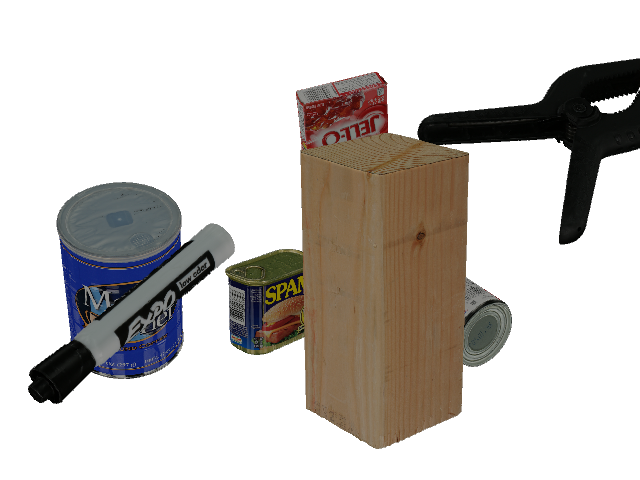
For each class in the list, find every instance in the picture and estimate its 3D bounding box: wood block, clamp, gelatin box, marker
[{"bbox_3d":[0.047,0.034,0.792,0.090,0.206,0.090,-15,24,-36],"label":"wood block"},{"bbox_3d":[0.205,-0.083,0.839,0.209,0.036,0.165,-26,51,-19],"label":"clamp"},{"bbox_3d":[0.023,-0.122,1.065,0.089,0.073,0.030,-15,43,-11],"label":"gelatin box"},{"bbox_3d":[-0.083,0.032,0.479,0.020,0.020,0.120,0,32,44],"label":"marker"}]

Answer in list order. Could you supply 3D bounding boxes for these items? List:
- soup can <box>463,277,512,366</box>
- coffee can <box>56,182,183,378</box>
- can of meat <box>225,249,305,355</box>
[{"bbox_3d":[0.117,0.062,0.979,0.068,0.068,0.102,0,24,-39],"label":"soup can"},{"bbox_3d":[-0.171,0.035,0.928,0.103,0.140,0.103,3,39,-2],"label":"coffee can"},{"bbox_3d":[-0.050,0.064,1.124,0.058,0.084,0.101,18,26,40],"label":"can of meat"}]
